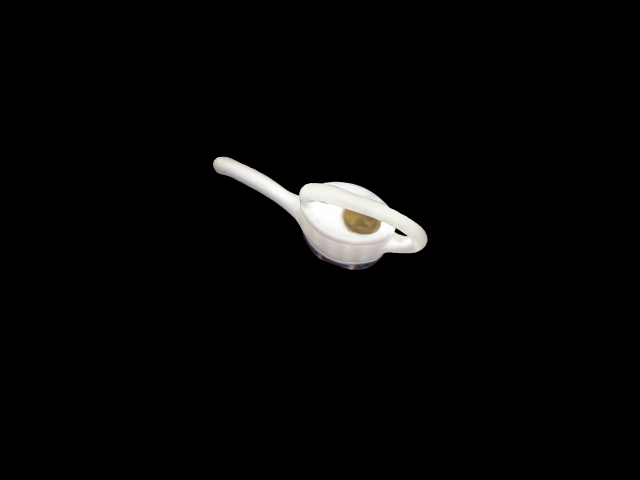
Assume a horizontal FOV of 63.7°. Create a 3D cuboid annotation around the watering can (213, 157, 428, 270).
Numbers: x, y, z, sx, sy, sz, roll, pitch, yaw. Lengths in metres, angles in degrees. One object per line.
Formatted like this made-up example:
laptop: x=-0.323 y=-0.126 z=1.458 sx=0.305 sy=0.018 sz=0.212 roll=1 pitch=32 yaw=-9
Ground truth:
watering can: x=0.003 y=-0.043 z=0.850 sx=0.348 sy=0.105 sz=0.221 roll=19 pitch=-17 yaw=7
